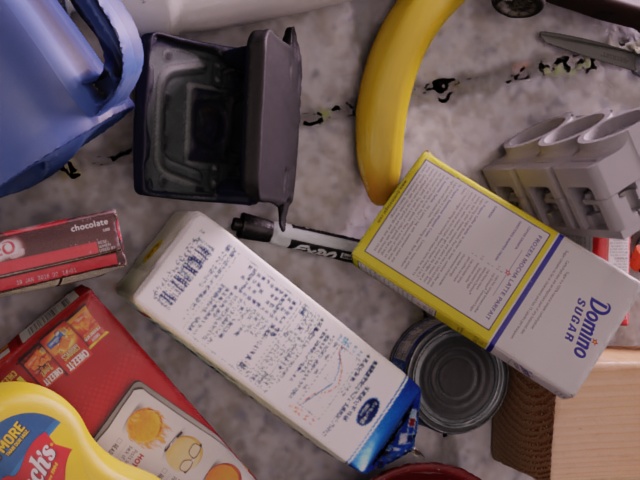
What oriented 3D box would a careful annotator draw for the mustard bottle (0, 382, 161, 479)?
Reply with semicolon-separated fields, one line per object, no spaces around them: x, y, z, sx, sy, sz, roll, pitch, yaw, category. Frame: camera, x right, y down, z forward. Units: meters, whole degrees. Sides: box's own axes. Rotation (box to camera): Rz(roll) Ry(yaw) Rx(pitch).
-0.169;0.139;0.616;0.191;0.058;0.096;44;82;-15;mustard bottle

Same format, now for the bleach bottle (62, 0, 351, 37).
-0.051;-0.197;0.718;0.250;0.068;0.102;-15;83;-13;bleach bottle

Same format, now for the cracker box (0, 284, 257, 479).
-0.147;0.160;0.695;0.164;0.072;0.213;-42;104;-12;cracker box

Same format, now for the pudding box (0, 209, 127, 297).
-0.172;0.010;0.658;0.090;0.114;0.039;-12;89;-18;pudding box

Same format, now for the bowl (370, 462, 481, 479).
0.062;0.236;0.774;0.162;0.055;0.162;-1;92;-18;bowl

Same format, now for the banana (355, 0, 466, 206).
0.066;-0.124;0.772;0.069;0.037;0.198;30;83;-15;banana

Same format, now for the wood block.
0.244;0.129;0.814;0.205;0.090;0.091;2;92;-19;wood block

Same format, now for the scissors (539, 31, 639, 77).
0.266;-0.120;0.850;0.201;0.016;0.096;-5;94;-18;scissors

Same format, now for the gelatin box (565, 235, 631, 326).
0.193;0.023;0.793;0.030;0.089;0.073;1;92;-20;gelatin box

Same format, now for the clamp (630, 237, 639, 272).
0.347;-0.011;0.839;0.210;0.036;0.165;-25;61;-11;clamp

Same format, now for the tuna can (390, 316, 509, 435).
0.096;0.100;0.792;0.086;0.034;0.086;-1;92;-18;tuna can

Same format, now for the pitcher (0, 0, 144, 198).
-0.220;-0.145;0.626;0.149;0.145;0.243;-34;99;-13;pitcher

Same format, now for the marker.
-0.005;0.001;0.763;0.121;0.020;0.020;13;88;-18;marker

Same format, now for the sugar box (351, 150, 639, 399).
0.119;0.024;0.733;0.176;0.048;0.093;34;83;8;sugar box
